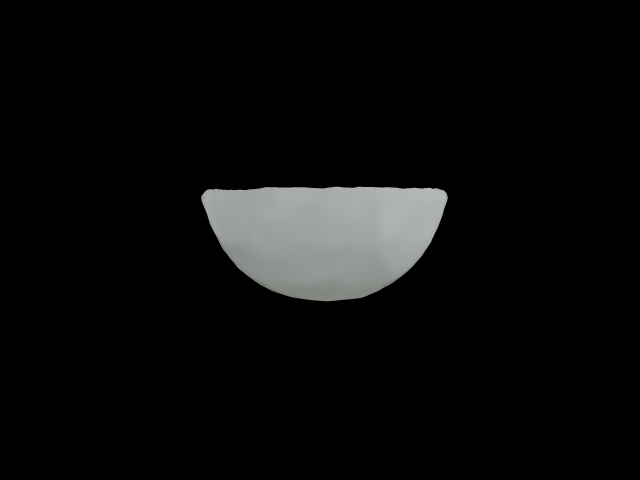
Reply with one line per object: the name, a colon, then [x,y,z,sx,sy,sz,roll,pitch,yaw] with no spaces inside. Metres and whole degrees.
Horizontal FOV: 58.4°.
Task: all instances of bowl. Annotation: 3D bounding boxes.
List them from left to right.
bowl: [0.004,0.001,0.400,0.167,0.075,0.167,0,3,0]
